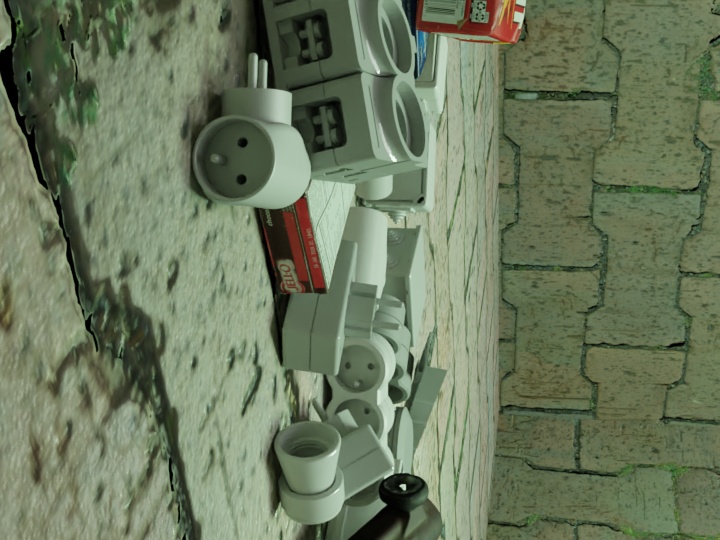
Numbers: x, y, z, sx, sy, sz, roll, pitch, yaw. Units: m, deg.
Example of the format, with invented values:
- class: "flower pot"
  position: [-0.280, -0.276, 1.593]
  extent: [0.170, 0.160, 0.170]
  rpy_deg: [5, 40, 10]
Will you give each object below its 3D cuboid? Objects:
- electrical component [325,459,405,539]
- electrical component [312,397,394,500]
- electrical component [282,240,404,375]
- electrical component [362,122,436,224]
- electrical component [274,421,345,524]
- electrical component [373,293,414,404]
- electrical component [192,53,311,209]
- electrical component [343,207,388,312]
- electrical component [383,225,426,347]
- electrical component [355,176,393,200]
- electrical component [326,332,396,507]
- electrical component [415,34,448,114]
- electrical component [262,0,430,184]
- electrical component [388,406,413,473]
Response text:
- class: "electrical component"
  position: [0.009, 0.235, 0.936]
  extent: [0.108, 0.056, 0.108]
  rpy_deg: [81, 15, -45]
- class: "electrical component"
  position: [-0.016, 0.129, 0.799]
  extent: [0.075, 0.047, 0.083]
  rpy_deg: [59, -9, 10]
- class: "electrical component"
  position: [-0.008, 0.026, 0.733]
  extent: [0.047, 0.076, 0.083]
  rpy_deg: [95, 5, -53]
- class: "electrical component"
  position: [0.038, -0.090, 1.015]
  extent: [0.061, 0.062, 0.096]
  rpy_deg: [16, 76, -79]
- class: "electrical component"
  position: [-0.033, 0.136, 0.722]
  extent: [0.045, 0.045, 0.055]
  rpy_deg: [-70, 159, -59]
- class: "electrical component"
  position: [0.020, 0.058, 0.973]
  extent: [0.138, 0.052, 0.073]
  rpy_deg: [77, 18, -55]
- class: "electrical component"
  position: [-0.055, -0.073, 0.568]
  extent: [0.077, 0.043, 0.079]
  rpy_deg: [-3, 95, -79]
- class: "electrical component"
  position: [0.000, 0.000, 0.879]
  extent: [0.079, 0.043, 0.077]
  rpy_deg: [69, 25, -64]
- class: "electrical component"
  position: [0.033, 0.014, 1.048]
  extent: [0.099, 0.048, 0.099]
  rpy_deg: [-73, 162, -54]
- class: "electrical component"
  position: [0.011, -0.094, 0.932]
  extent: [0.044, 0.044, 0.065]
  rpy_deg: [-75, 169, -49]
- class: "electrical component"
  position: [0.003, 0.119, 0.894]
  extent: [0.074, 0.052, 0.138]
  rpy_deg: [-21, 112, -78]
- class: "electrical component"
  position: [0.051, -0.198, 1.065]
  extent: [0.061, 0.062, 0.096]
  rpy_deg: [65, 29, -68]
- class: "electrical component"
  position: [-0.006, -0.132, 0.642]
  extent: [0.089, 0.062, 0.150]
  rpy_deg: [-4, 84, -67]
- class: "electrical component"
  position: [0.020, 0.166, 1.001]
  extent: [0.080, 0.051, 0.080]
  rpy_deg: [2, 90, -79]
